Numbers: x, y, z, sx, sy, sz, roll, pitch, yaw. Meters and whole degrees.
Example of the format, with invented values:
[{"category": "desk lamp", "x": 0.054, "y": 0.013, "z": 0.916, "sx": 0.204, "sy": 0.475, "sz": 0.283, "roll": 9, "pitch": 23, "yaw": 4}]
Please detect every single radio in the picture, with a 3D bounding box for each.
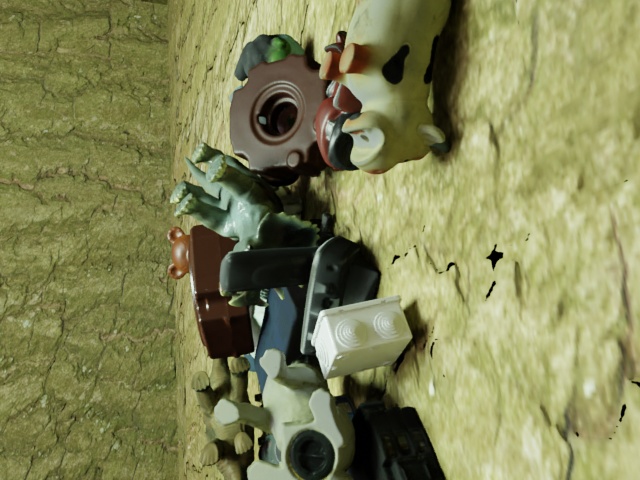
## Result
[{"category": "radio", "x": -0.043, "y": 0.155, "z": 0.836, "sx": 0.131, "sy": 0.073, "sz": 0.229, "roll": -118, "pitch": 36, "yaw": -52}]

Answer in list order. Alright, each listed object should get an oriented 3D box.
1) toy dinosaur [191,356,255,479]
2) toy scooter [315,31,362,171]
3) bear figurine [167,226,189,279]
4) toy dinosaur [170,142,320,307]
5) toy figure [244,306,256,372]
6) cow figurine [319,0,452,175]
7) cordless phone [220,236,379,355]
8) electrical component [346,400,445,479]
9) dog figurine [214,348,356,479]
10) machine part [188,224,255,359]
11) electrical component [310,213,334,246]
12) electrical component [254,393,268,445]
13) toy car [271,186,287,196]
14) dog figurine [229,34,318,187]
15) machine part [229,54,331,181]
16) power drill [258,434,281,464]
[{"category": "toy dinosaur", "x": -0.174, "y": 0.314, "z": 0.998, "sx": 0.472, "sy": 0.105, "sz": 0.198, "roll": -103, "pitch": 10, "yaw": -49}, {"category": "toy scooter", "x": 0.035, "y": -0.179, "z": 0.630, "sx": 0.135, "sy": 0.075, "sz": 0.183, "roll": -120, "pitch": 39, "yaw": -52}, {"category": "bear figurine", "x": -0.201, "y": 0.028, "z": 1.071, "sx": 0.132, "sy": 0.196, "sz": 0.120, "roll": -174, "pitch": 88, "yaw": -68}, {"category": "toy dinosaur", "x": -0.116, "y": -0.050, "z": 0.817, "sx": 0.131, "sy": 0.192, "sz": 0.405, "roll": -50, "pitch": 24, "yaw": 9}, {"category": "toy figure", "x": -0.124, "y": 0.178, "z": 1.056, "sx": 0.064, "sy": 0.058, "sz": 0.154, "roll": 39, "pitch": -133, "yaw": -84}, {"category": "cow figurine", "x": 0.071, "y": -0.156, "z": 0.505, "sx": 0.086, "sy": 0.127, "sz": 0.194, "roll": 16, "pitch": 91, "yaw": 67}, {"category": "cordless phone", "x": -0.032, "y": 0.073, "z": 0.651, "sx": 0.089, "sy": 0.184, "sz": 0.146, "roll": -136, "pitch": 50, "yaw": -56}, {"category": "electrical component", "x": 0.071, "y": 0.241, "z": 0.561, "sx": 0.134, "sy": 0.058, "sz": 0.114, "roll": -114, "pitch": 34, "yaw": -46}, {"category": "dog figurine", "x": -0.006, "y": 0.208, "z": 0.620, "sx": 0.172, "sy": 0.121, "sz": 0.190, "roll": 56, "pitch": -171, "yaw": 22}, {"category": "machine part", "x": -0.168, "y": 0.084, "z": 0.914, "sx": 0.201, "sy": 0.087, "sz": 0.201, "roll": 95, "pitch": 165, "yaw": -52}, {"category": "electrical component", "x": -0.002, "y": -0.002, "z": 0.794, "sx": 0.063, "sy": 0.021, "sz": 0.093, "roll": -124, "pitch": 39, "yaw": -56}, {"category": "electrical component", "x": -0.102, "y": 0.334, "z": 1.018, "sx": 0.078, "sy": 0.045, "sz": 0.102, "roll": 152, "pitch": 116, "yaw": -64}, {"category": "toy car", "x": -0.104, "y": -0.080, "z": 1.015, "sx": 0.202, "sy": 0.056, "sz": 0.073, "roll": -133, "pitch": 41, "yaw": -62}, {"category": "dog figurine", "x": -0.064, "y": -0.193, "z": 0.850, "sx": 0.191, "sy": 0.108, "sz": 0.219, "roll": -63, "pitch": 38, "yaw": 45}, {"category": "machine part", "x": -0.049, "y": -0.170, "z": 0.748, "sx": 0.180, "sy": 0.056, "sz": 0.179, "roll": -3, "pitch": 83, "yaw": 28}, {"category": "power drill", "x": -0.047, "y": 0.397, "z": 0.834, "sx": 0.232, "sy": 0.086, "sz": 0.207, "roll": 146, "pitch": 118, "yaw": -67}]
